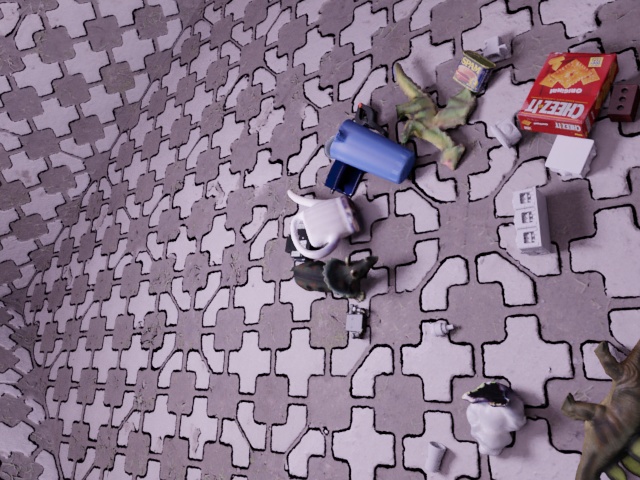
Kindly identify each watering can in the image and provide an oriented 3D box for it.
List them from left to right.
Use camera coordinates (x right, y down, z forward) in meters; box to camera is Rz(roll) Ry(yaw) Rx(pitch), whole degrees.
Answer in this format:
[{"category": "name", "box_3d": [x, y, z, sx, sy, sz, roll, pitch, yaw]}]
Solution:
[{"category": "watering can", "box_3d": [0.005, -0.084, 1.664, 0.224, 0.102, 0.356, -20, 45, 4]}]

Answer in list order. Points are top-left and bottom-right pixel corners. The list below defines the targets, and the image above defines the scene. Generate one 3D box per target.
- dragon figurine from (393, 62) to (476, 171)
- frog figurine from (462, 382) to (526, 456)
[{"category": "dragon figurine", "box_3d": [0.349, -0.398, 1.557, 0.242, 0.121, 0.417, -9, 70, 19]}, {"category": "frog figurine", "box_3d": [0.415, 0.423, 1.211, 0.137, 0.124, 0.158, -11, 105, 28]}]
